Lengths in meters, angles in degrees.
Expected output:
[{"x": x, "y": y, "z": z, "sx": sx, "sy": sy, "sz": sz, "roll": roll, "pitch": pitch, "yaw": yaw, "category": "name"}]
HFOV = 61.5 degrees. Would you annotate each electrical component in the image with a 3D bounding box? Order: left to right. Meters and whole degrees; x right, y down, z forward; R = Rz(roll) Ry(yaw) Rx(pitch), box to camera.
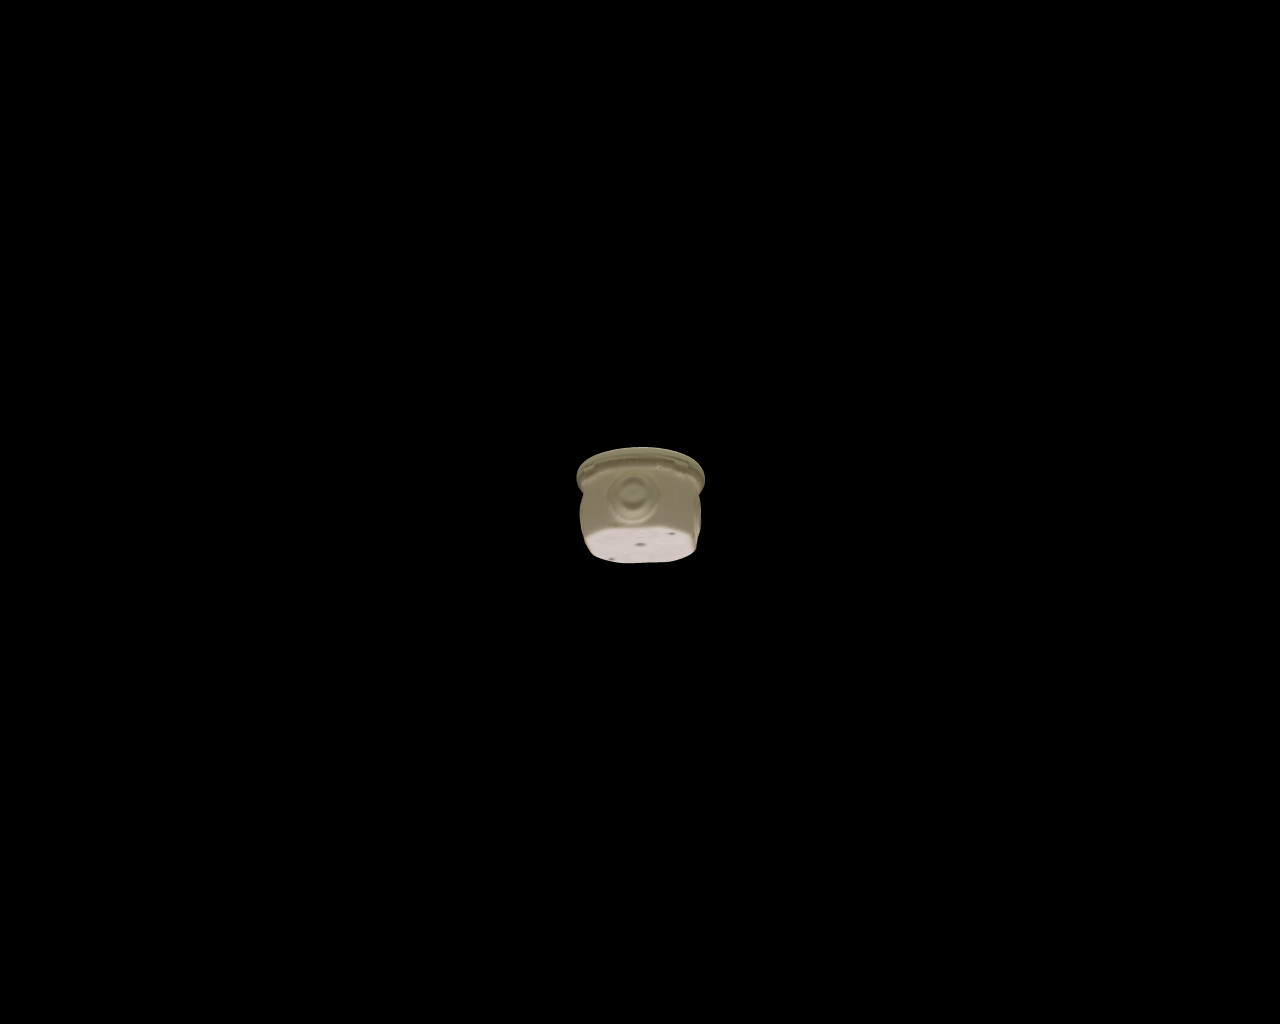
[{"x": 0.001, "y": -0.003, "z": 0.650, "sx": 0.080, "sy": 0.051, "sz": 0.080, "roll": 0, "pitch": -22, "yaw": 0, "category": "electrical component"}]
